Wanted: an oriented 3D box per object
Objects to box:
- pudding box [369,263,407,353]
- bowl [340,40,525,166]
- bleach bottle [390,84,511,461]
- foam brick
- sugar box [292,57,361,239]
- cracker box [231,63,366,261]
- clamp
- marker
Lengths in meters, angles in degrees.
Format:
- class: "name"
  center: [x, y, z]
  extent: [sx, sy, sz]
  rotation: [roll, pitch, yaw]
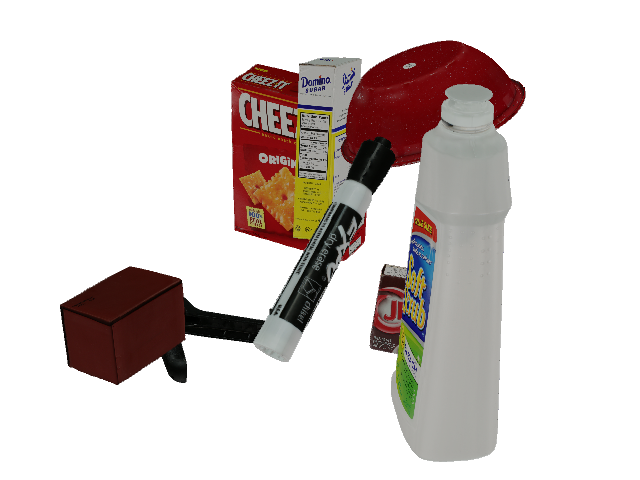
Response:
- class: "pudding box"
  center: [0.115, 0.080, 1.152]
  extent: [0.113, 0.090, 0.039]
  rotation: [9, 23, 5]
- class: "bowl"
  center: [0.084, -0.122, 0.886]
  extent: [0.162, 0.055, 0.162]
  rotation: [-19, 24, 8]
- class: "bleach bottle"
  center: [0.086, 0.018, 0.693]
  extent: [0.068, 0.251, 0.102]
  rotation: [-3, 30, -5]
- class: "foam brick"
  center: [-0.144, 0.060, 0.784]
  extent: [0.053, 0.051, 0.078]
  rotation: [14, 29, 32]
- class: "sugar box"
  center: [0.007, -0.095, 1.085]
  extent: [0.048, 0.176, 0.093]
  rotation: [5, 14, 17]
- class: "cracker box"
  center: [-0.026, -0.094, 1.324]
  extent: [0.164, 0.214, 0.072]
  rotation: [17, 36, 23]
- class: "clamp"
  center: [-0.164, 0.091, 1.144]
  extent: [0.210, 0.036, 0.164]
  rotation: [18, 20, 27]
- class: "marker"
  center: [0.004, 0.002, 0.513]
  extent: [0.020, 0.121, 0.020]
  rotation: [26, -17, 8]
